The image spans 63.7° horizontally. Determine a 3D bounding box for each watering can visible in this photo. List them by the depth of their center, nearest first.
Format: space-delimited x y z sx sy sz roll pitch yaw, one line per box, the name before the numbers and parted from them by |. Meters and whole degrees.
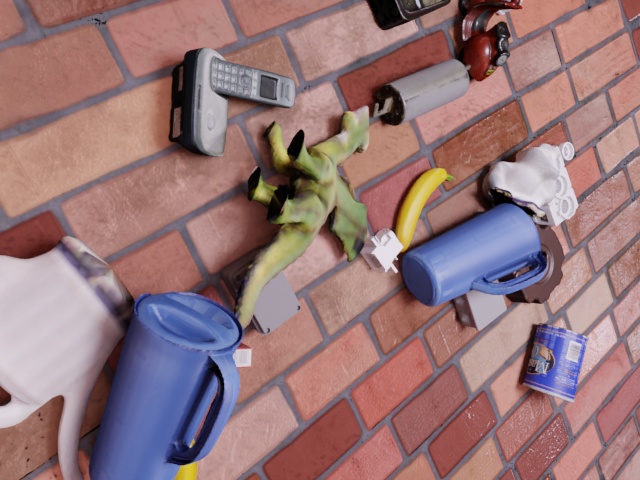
watering can | -0.323 0.145 0.636 0.227 0.341 0.104 -41 35 -26

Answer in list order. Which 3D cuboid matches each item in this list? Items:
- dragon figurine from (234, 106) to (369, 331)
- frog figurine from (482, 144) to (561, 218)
dragon figurine | 0.002 -0.040 0.801 0.122 0.416 0.240 -3 -23 46
frog figurine | 0.410 -0.124 1.041 0.138 0.162 0.120 22 -24 20
